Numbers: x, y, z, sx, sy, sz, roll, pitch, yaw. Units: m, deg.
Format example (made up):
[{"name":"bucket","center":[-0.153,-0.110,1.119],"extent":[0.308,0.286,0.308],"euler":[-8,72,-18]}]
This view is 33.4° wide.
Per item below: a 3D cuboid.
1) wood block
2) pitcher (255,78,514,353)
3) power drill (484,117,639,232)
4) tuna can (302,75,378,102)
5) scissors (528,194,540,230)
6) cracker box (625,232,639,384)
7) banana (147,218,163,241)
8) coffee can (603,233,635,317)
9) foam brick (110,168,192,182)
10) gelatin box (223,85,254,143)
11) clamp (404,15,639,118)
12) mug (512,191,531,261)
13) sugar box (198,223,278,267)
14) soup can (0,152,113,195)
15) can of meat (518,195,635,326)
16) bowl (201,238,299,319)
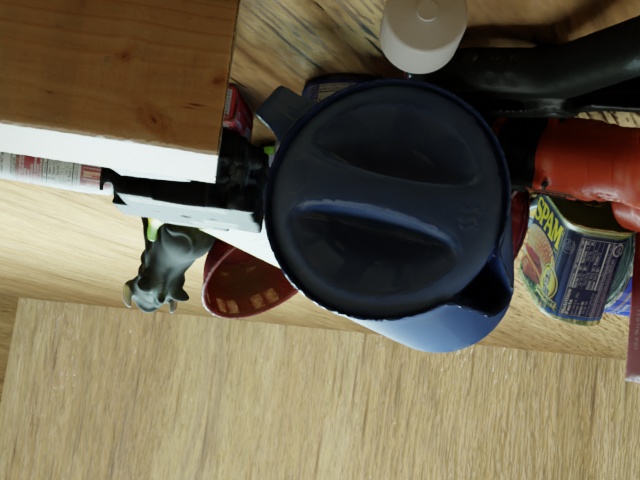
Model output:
[{"name":"wood block","center":[-0.154,-0.097,0.594],"extent":[0.206,0.090,0.091],"euler":[8,171,-5]},{"name":"pitcher","center":[0.053,-0.004,0.670],"extent":[0.145,0.149,0.242],"euler":[-5,166,13]},{"name":"power drill","center":[0.184,-0.043,0.715],"extent":[0.187,0.057,0.185],"euler":[11,-175,-40]},{"name":"tuna can","center":[0.028,-0.082,0.715],"extent":[0.086,0.034,0.086],"euler":[8,171,1]},{"name":"scissors","center":[0.179,-0.026,1.008],"extent":[0.096,0.016,0.202],"euler":[11,171,-9]},{"name":"cracker box","center":[0.342,0.044,0.826],"extent":[0.213,0.164,0.072],"euler":[12,169,-24]},{"name":"banana","center":[-0.097,-0.038,1.041],"extent":[0.198,0.037,0.069],"euler":[-3,133,29]},{"name":"coffee can","center":[0.302,0.022,0.918],"extent":[0.140,0.103,0.103],"euler":[10,171,-17]},{"name":"foam brick","center":[-0.108,-0.082,0.689],"extent":[0.051,0.078,0.053],"euler":[7,170,14]},{"name":"gelatin box","center":[-0.097,-0.091,0.773],"extent":[0.089,0.030,0.073],"euler":[7,171,6]},{"name":"clamp","center":[0.138,-0.085,0.584],"extent":[0.164,0.036,0.210],"euler":[7,177,-42]},{"name":"mug","center":[0.117,-0.026,0.862],"extent":[0.081,0.093,0.117],"euler":[16,139,-18]},{"name":"sugar box","center":[-0.006,0.001,0.927],"extent":[0.176,0.048,0.094],"euler":[25,158,-27]},{"name":"soup can","center":[-0.209,-0.076,0.853],"extent":[0.102,0.068,0.068],"euler":[9,171,-10]},{"name":"can of meat","center":[0.201,0.009,0.851],"extent":[0.057,0.084,0.102],"euler":[8,-156,-8]},{"name":"bowl","center":[-0.073,0.018,1.228],"extent":[0.162,0.055,0.162],"euler":[-23,147,-16]}]
